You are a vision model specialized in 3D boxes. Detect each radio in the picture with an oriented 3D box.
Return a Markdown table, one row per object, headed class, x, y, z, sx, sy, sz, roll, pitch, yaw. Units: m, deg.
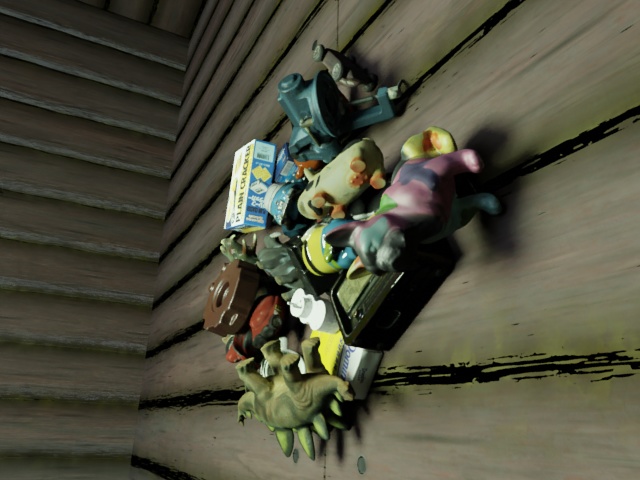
| class | x | y | z | sx | sy | sz | roll | pitch | yaw |
| --- | --- | --- | --- | --- | --- | --- | --- | --- | --- |
| radio | 0.103 | 0.060 | 0.836 | 0.229 | 0.073 | 0.131 | -61 | 28 | 34 |

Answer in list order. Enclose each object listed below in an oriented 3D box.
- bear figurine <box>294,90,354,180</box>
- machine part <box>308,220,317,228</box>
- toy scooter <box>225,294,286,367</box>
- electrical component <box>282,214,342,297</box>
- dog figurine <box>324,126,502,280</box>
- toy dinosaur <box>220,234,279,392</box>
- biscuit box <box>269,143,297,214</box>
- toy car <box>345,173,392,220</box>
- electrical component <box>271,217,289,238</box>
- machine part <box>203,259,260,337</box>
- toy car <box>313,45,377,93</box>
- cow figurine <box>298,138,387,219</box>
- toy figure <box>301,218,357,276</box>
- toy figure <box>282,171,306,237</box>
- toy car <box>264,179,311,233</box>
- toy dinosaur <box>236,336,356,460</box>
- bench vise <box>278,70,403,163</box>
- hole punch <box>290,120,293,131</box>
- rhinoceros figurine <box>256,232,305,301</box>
| class | x | y | z | sx | sy | sz | roll | pitch | yaw |
| --- | --- | --- | --- | --- | --- | --- | --- | --- | --- |
| bear figurine | -0.014 | -0.233 | 1.155 | 0.196 | 0.132 | 0.120 | -41 | 7 | 46 |
| machine part | -0.002 | -0.003 | 1.096 | 0.039 | 0.084 | 0.139 | 84 | -167 | -62 |
| toy scooter | -0.134 | 0.205 | 1.128 | 0.184 | 0.075 | 0.135 | -51 | 22 | 10 |
| electrical component | 0.012 | 0.036 | 0.968 | 0.134 | 0.115 | 0.058 | 64 | 166 | -20 |
| dog figurine | 0.106 | -0.042 | 0.704 | 0.219 | 0.108 | 0.192 | -31 | 35 | -2 |
| toy dinosaur | -0.146 | 0.166 | 1.273 | 0.192 | 0.131 | 0.405 | -56 | 39 | 40 |
| biscuit box | -0.098 | -0.152 | 1.361 | 0.202 | 0.059 | 0.063 | -54 | 35 | 41 |
| toy car | 0.095 | -0.065 | 0.933 | 0.202 | 0.056 | 0.073 | -10 | 63 | 62 |
| electrical component | -0.084 | -0.065 | 1.312 | 0.075 | 0.048 | 0.119 | -38 | 45 | 55 |
| machine part | -0.198 | 0.126 | 1.180 | 0.179 | 0.056 | 0.179 | -42 | 34 | 37 |
| toy car | 0.048 | -0.352 | 1.112 | 0.053 | 0.089 | 0.202 | -63 | 31 | 25 |
| cow figurine | 0.029 | -0.101 | 0.918 | 0.195 | 0.085 | 0.127 | -40 | 27 | 38 |
| toy figure | 0.028 | 0.012 | 0.841 | 0.180 | 0.082 | 0.089 | -4 | 73 | 62 |
| toy figure | -0.057 | -0.084 | 1.249 | 0.057 | 0.064 | 0.154 | 65 | -149 | -69 |
| toy car | -0.067 | -0.078 | 1.142 | 0.103 | 0.161 | 0.109 | 24 | 103 | 19 |
| toy dinosaur | -0.066 | 0.287 | 0.965 | 0.471 | 0.105 | 0.198 | -22 | 92 | 56 |
| bench vise | 0.040 | -0.220 | 0.983 | 0.241 | 0.223 | 0.129 | -10 | 38 | 25 |
| hole punch | -0.027 | -0.280 | 1.262 | 0.115 | 0.092 | 0.142 | 84 | 174 | -51 |
| rhinoceros figurine | -0.080 | 0.050 | 1.184 | 0.191 | 0.112 | 0.073 | 44 | 161 | 47 |
